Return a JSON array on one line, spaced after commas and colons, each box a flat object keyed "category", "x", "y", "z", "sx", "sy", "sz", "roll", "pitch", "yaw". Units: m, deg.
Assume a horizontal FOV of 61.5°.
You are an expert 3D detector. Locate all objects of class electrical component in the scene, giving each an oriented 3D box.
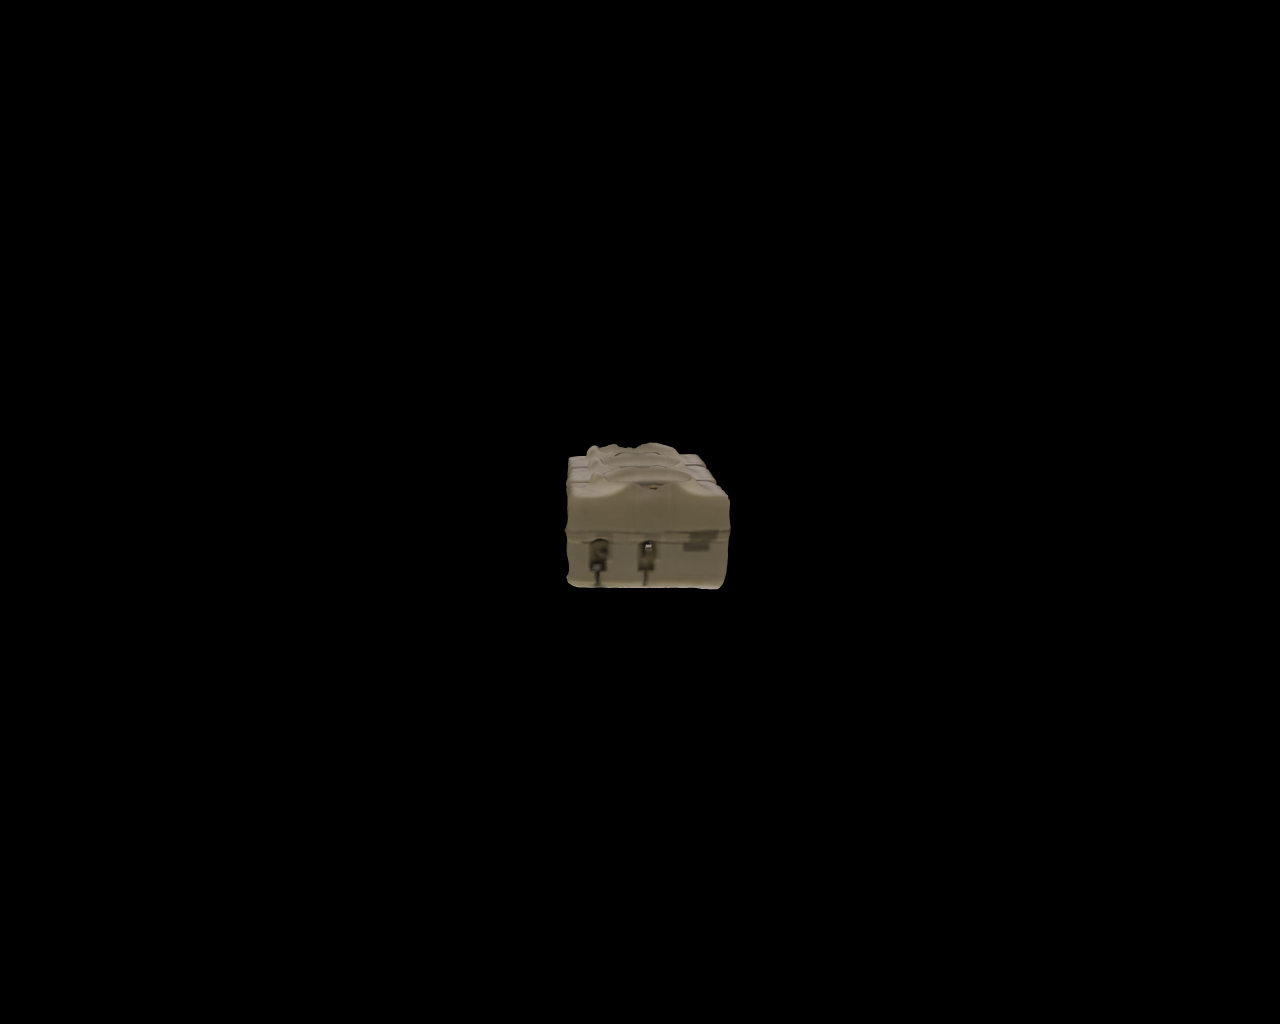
[{"category": "electrical component", "x": 0.001, "y": -0.003, "z": 0.650, "sx": 0.089, "sy": 0.061, "sz": 0.150, "roll": -1, "pitch": 11, "yaw": -4}]
